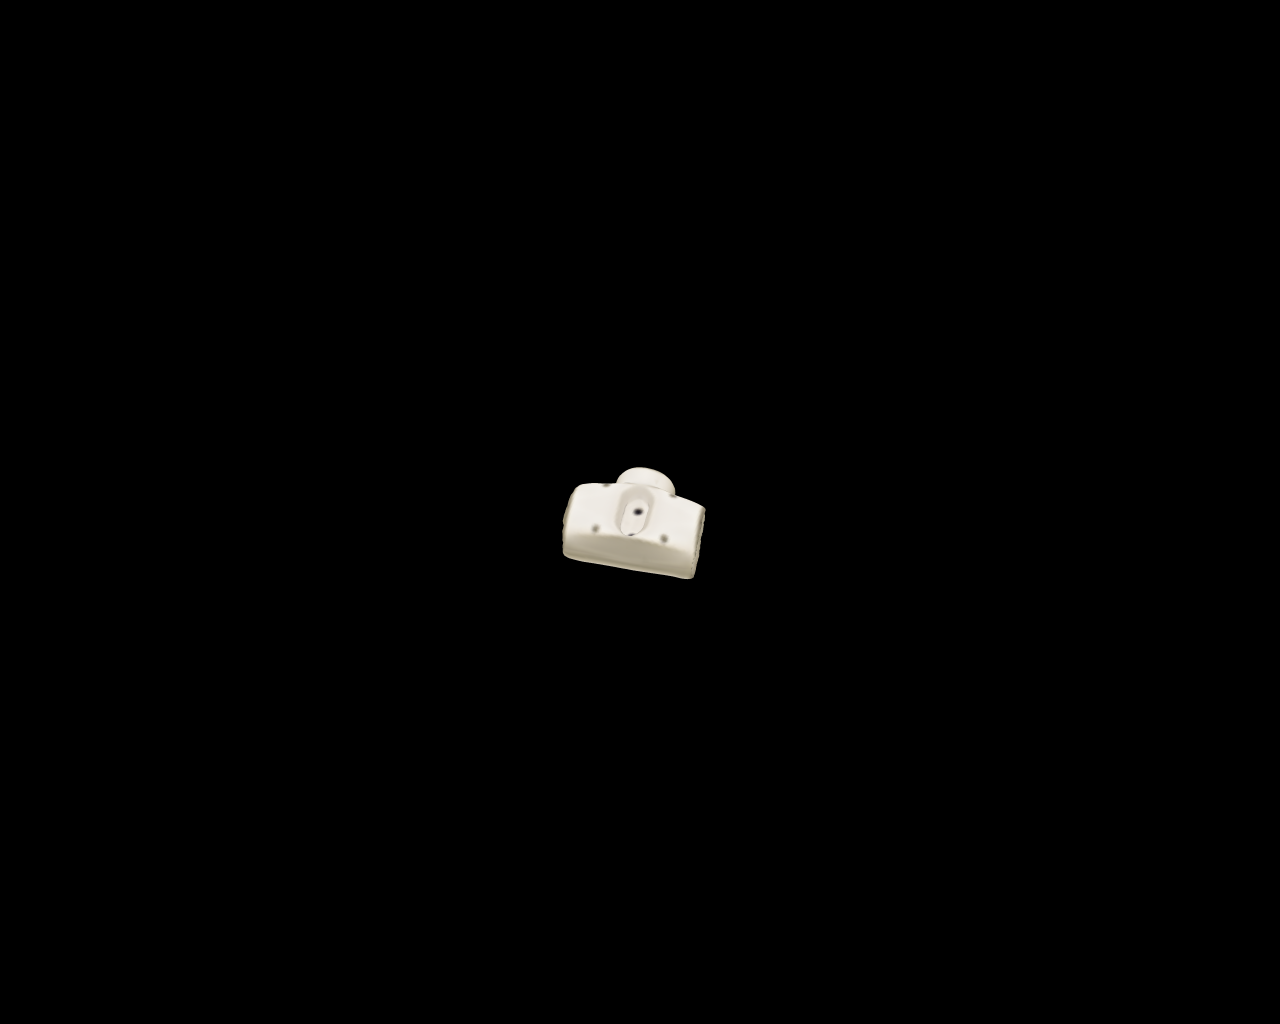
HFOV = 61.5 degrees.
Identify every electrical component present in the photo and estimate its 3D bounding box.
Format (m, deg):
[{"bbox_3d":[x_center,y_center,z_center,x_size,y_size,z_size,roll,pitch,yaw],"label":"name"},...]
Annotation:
[{"bbox_3d":[0.001,-0.003,0.650,0.077,0.079,0.043,10,-36,8],"label":"electrical component"}]
